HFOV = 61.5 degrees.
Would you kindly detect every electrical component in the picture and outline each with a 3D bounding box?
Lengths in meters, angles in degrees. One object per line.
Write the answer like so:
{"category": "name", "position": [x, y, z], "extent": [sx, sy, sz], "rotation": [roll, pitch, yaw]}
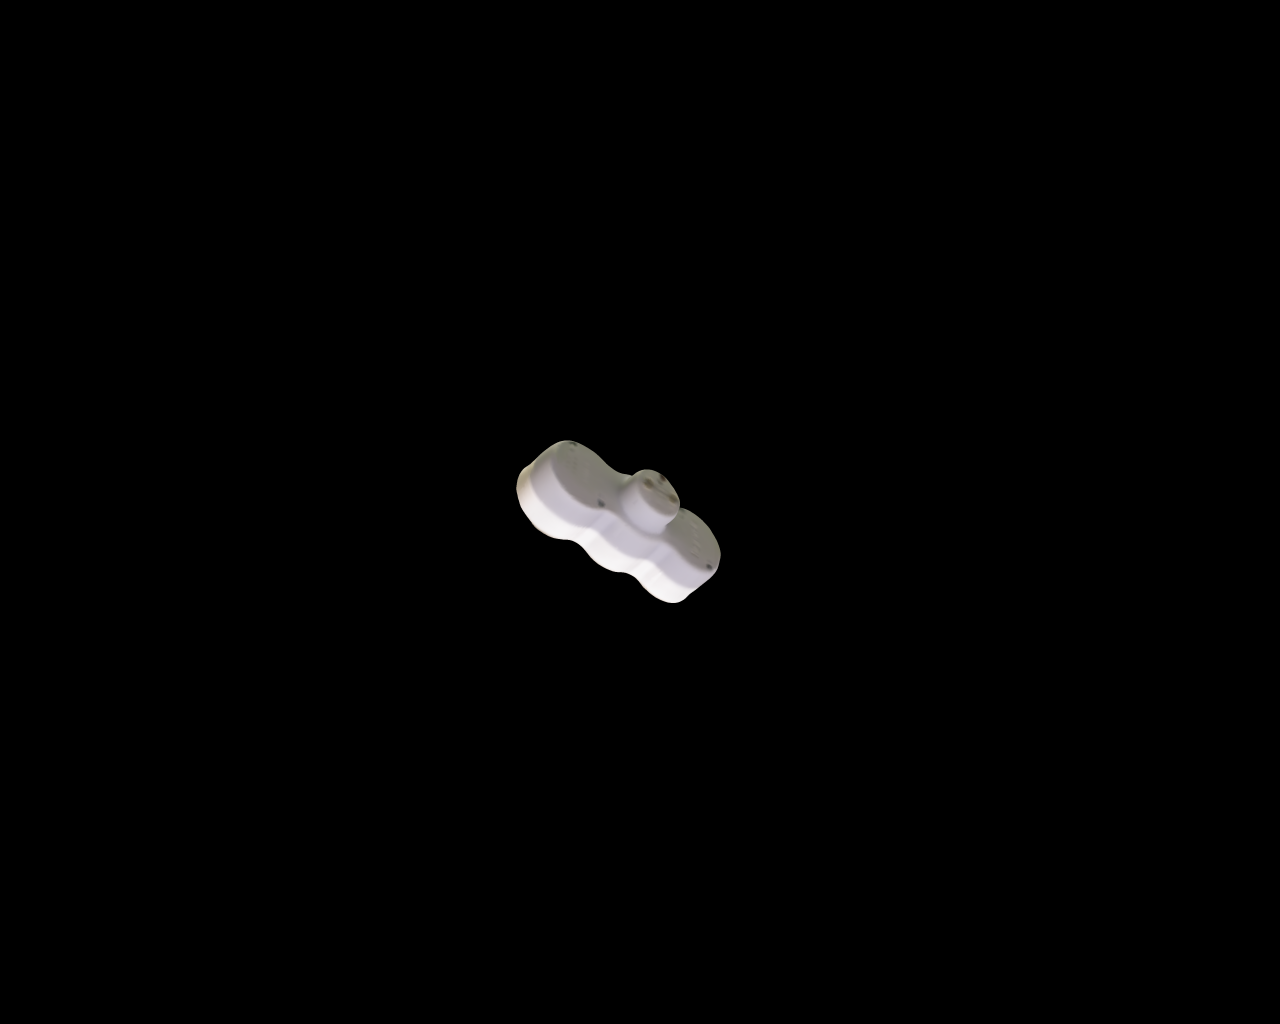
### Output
{"category": "electrical component", "position": [0.001, -0.003, 0.650], "extent": [0.138, 0.052, 0.073], "rotation": [32, -54, -27]}
